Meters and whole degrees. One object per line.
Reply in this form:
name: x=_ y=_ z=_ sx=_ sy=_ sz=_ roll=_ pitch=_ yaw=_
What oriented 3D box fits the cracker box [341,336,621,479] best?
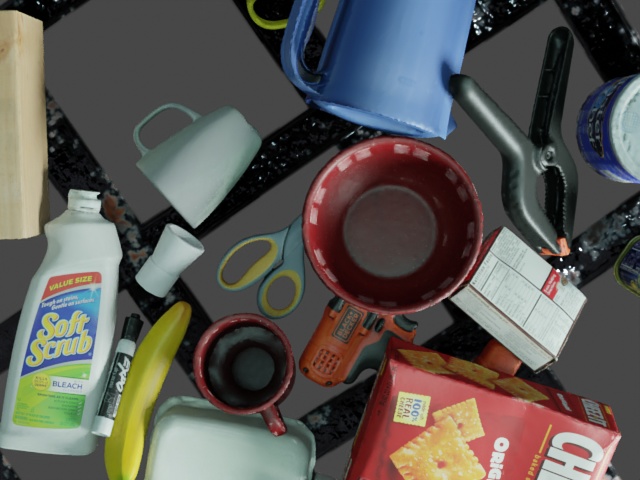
cracker box: x=0.138 y=0.200 z=0.965 sx=0.213 sy=0.072 sz=0.164 roll=18 pitch=106 yaw=1

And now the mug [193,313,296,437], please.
mug: x=-0.061 y=0.131 z=1.006 sx=0.093 sy=0.081 sz=0.117 roll=-30 pitch=76 yaw=-2

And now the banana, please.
banana: x=-0.168 y=0.154 z=1.025 sx=0.037 sy=0.070 sz=0.197 roll=32 pitch=61 yaw=-40

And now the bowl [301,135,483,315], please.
bowl: x=0.065 y=-0.011 z=0.971 sx=0.162 sy=0.055 sz=0.162 roll=0 pitch=83 yaw=2

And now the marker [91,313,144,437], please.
marker: x=-0.193 y=0.128 z=1.021 sx=0.020 sy=0.020 sz=0.121 roll=13 pitch=69 yaw=1

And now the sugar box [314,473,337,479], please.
sugar box: x=0.072 y=0.282 z=1.021 sx=0.176 sy=0.093 sz=0.048 roll=16 pitch=97 yaw=1

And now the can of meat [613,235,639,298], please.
can of meat: x=0.335 y=0.042 z=0.996 sx=0.102 sy=0.084 sz=0.057 roll=33 pitch=95 yaw=-1

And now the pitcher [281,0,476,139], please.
pitcher: x=0.071 y=-0.220 z=0.959 sx=0.145 sy=0.149 sz=0.243 roll=16 pitch=92 yaw=19

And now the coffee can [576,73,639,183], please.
coffee can: x=0.295 y=-0.100 z=0.957 sx=0.103 sy=0.140 sz=0.103 roll=0 pitch=95 yaw=2

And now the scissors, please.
scissors: x=-0.007 y=0.001 z=1.039 sx=0.202 sy=0.016 sz=0.096 roll=-32 pitch=95 yaw=4

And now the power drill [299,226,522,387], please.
power drill: x=0.097 y=0.089 z=1.024 sx=0.187 sy=0.057 sz=0.184 roll=30 pitch=93 yaw=1

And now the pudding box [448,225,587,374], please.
pudding box: x=0.186 y=0.055 z=1.001 sx=0.113 sy=0.039 sz=0.090 roll=40 pitch=53 yaw=-1

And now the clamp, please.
clamp: x=0.204 y=-0.088 z=0.993 sx=0.164 sy=0.036 sz=0.210 roll=-35 pitch=114 yaw=-32

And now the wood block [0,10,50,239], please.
wood block: x=-0.312 y=-0.106 z=1.003 sx=0.090 sy=0.091 sz=0.206 roll=-1 pitch=95 yaw=3

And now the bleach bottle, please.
bleach bottle: x=-0.249 y=0.076 z=1.030 sx=0.102 sy=0.068 sz=0.251 roll=7 pitch=93 yaw=-4
